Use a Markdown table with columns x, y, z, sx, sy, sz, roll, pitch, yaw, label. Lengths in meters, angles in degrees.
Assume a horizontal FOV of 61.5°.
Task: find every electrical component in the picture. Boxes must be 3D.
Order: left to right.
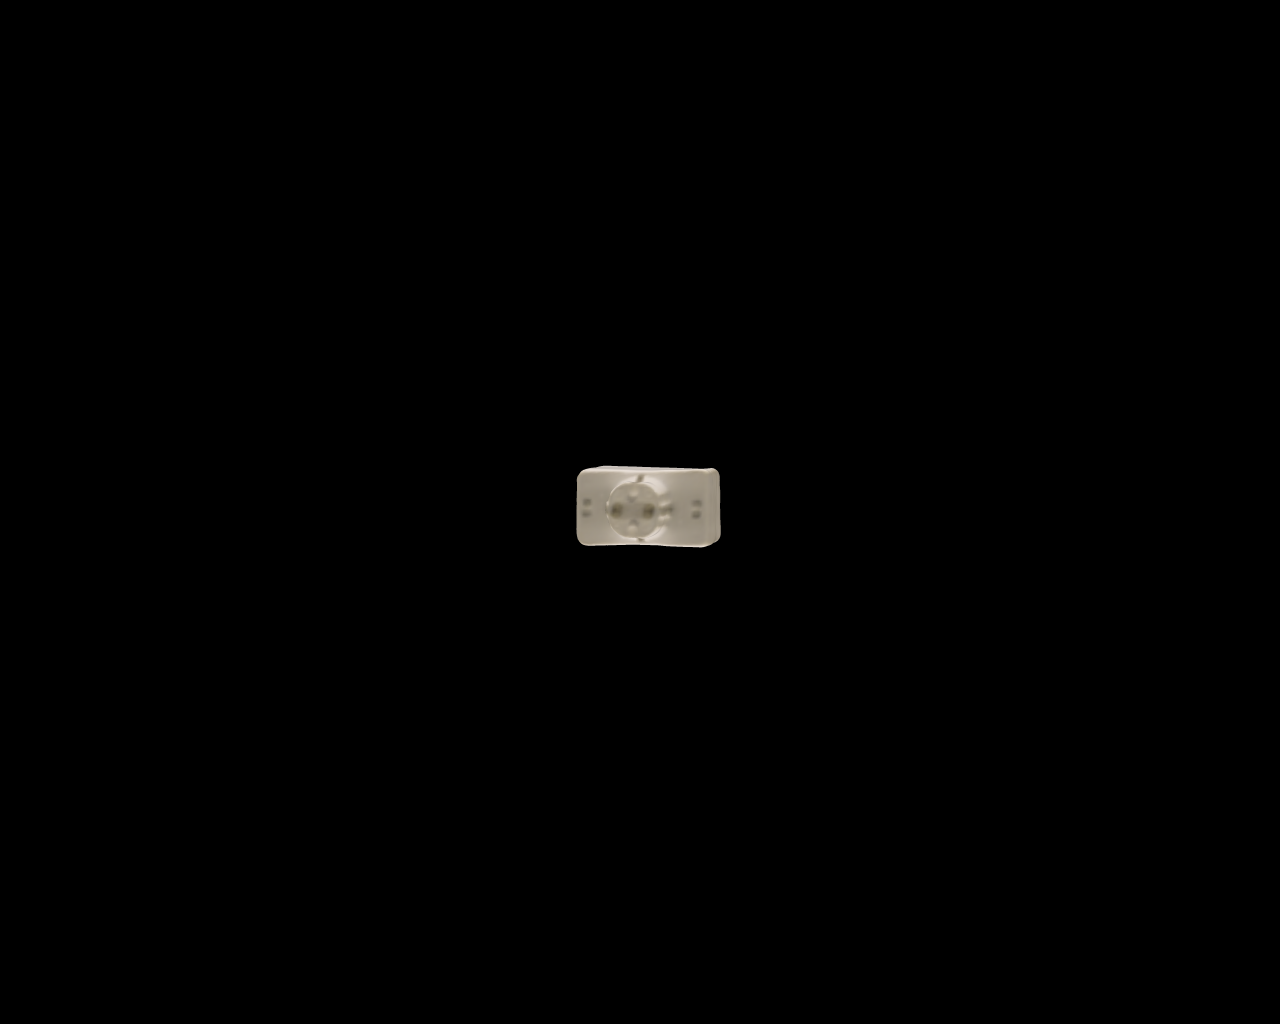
| x | y | z | sx | sy | sz | roll | pitch | yaw | label |
| --- | --- | --- | --- | --- | --- | --- | --- | --- | --- |
| 0.001 | -0.003 | 0.650 | 0.083 | 0.047 | 0.076 | 1 | 4 | 15 | electrical component |
